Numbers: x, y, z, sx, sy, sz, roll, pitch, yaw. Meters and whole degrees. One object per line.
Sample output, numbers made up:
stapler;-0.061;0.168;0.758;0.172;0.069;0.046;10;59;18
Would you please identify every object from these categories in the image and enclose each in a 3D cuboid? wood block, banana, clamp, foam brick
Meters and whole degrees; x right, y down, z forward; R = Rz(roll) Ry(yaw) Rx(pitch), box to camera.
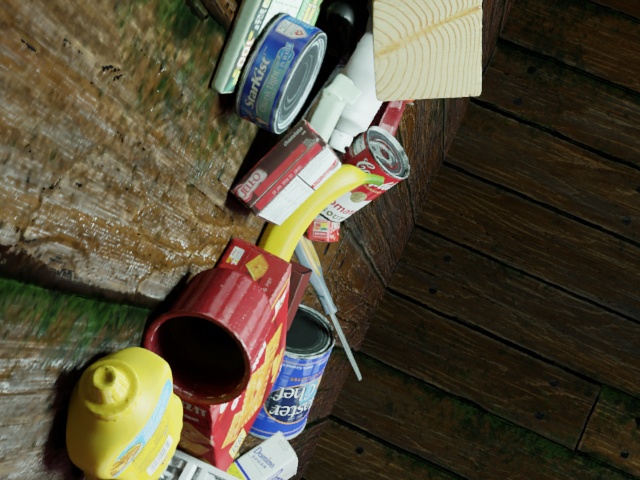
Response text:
wood block;0.092;-0.204;0.973;0.206;0.091;0.090;-85;172;-64
banana;-0.018;-0.014;1.124;0.198;0.069;0.037;-47;-173;-3
clamp;0.007;-0.167;0.974;0.120;0.039;0.171;-54;179;19
foam brick;-0.049;0.061;1.195;0.051;0.053;0.078;-14;127;-79

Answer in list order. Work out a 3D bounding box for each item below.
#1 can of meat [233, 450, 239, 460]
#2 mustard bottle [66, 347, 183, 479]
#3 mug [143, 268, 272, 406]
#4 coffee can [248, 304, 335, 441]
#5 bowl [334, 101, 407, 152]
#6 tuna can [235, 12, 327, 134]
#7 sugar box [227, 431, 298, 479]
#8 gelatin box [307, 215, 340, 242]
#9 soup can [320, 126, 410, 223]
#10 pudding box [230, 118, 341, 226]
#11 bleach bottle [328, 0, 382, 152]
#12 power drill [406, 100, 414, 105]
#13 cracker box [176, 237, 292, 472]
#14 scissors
can of meat;-0.108;0.198;1.198;0.102;0.057;0.084;38;74;-82
mustard bottle;-0.144;0.131;0.782;0.096;0.058;0.192;-57;169;-23
mug;-0.097;0.082;0.889;0.117;0.093;0.081;-35;-166;31
coffee can;-0.049;0.160;1.300;0.102;0.103;0.140;-53;164;-56
bowl;0.056;-0.137;1.295;0.162;0.055;0.162;25;89;-82
tuna can;-0.028;-0.123;0.795;0.086;0.034;0.086;-61;172;-15
sugar box;-0.108;0.299;1.253;0.176;0.048;0.093;-30;160;-15
gelatin box;0.008;-0.035;1.295;0.089;0.030;0.073;1;94;-81
soup can;0.040;-0.072;1.195;0.102;0.068;0.068;-35;-170;31
pudding box;-0.028;-0.059;0.966;0.090;0.039;0.113;-44;170;3
bleach bottle;0.065;-0.212;1.127;0.251;0.068;0.102;-65;174;9
power drill;0.143;-0.273;1.453;0.187;0.057;0.185;-50;162;-62
cracker box;-0.091;0.124;1.047;0.214;0.072;0.164;97;18;-60
scissors;0.006;0.065;1.278;0.096;0.016;0.201;-94;160;-68
